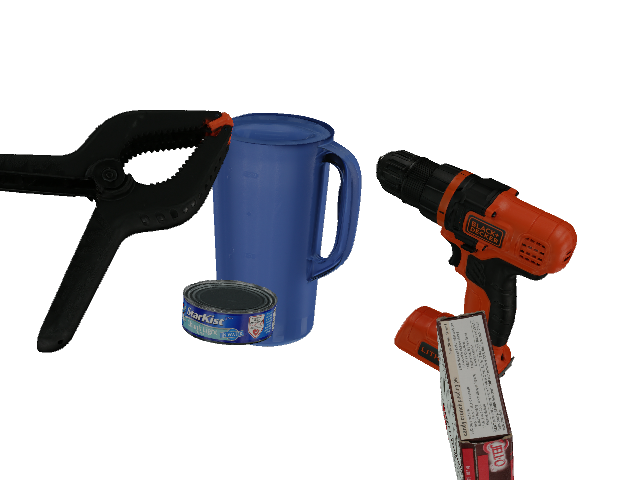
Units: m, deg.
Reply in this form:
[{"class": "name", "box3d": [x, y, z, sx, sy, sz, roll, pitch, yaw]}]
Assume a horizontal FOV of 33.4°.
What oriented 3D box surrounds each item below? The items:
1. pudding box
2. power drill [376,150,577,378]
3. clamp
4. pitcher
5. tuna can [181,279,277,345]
[{"class": "pudding box", "box3d": [0.106, 0.119, 0.729, 0.039, 0.090, 0.113, -8, 42, 1]}, {"class": "power drill", "box3d": [0.117, 0.026, 0.931, 0.185, 0.188, 0.057, 29, 42, 26]}, {"class": "clamp", "box3d": [-0.143, -0.025, 0.726, 0.209, 0.165, 0.036, -24, -22, -23]}, {"class": "pitcher", "box3d": [-0.047, -0.010, 1.162, 0.144, 0.243, 0.149, -4, 22, -17]}, {"class": "tuna can", "box3d": [-0.083, 0.065, 0.969, 0.086, 0.034, 0.086, 6, 15, -2]}]
